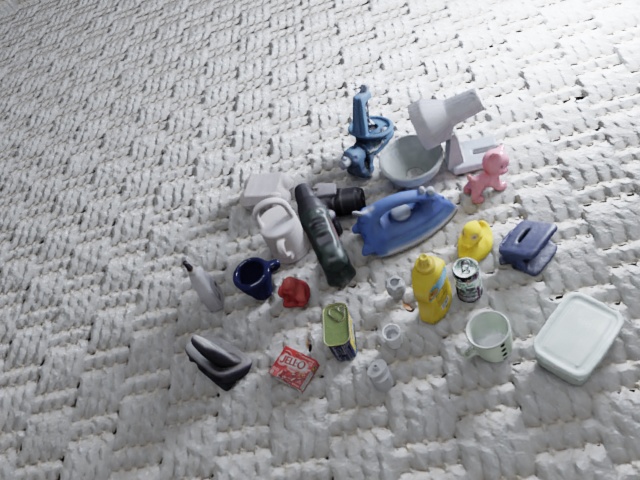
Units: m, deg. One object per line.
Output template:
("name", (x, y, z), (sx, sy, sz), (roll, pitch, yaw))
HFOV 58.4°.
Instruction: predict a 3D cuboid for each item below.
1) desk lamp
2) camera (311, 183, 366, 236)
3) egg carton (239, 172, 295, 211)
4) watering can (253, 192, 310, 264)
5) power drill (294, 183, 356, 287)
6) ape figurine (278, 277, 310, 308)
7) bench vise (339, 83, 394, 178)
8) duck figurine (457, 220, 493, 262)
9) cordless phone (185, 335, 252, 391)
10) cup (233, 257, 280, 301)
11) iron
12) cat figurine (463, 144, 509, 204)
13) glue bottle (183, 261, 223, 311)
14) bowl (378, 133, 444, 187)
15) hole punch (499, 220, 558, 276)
("desk lamp", (0.330, -0.270, 1.406), (0.203, 0.214, 0.118), (-12, 51, 11))
("camera", (0.042, -0.087, 1.446), (0.136, 0.101, 0.143), (-7, 52, 15))
("egg carton", (-0.144, -0.131, 1.568), (0.150, 0.070, 0.107), (-2, 53, 19))
("watering can", (-0.103, -0.040, 1.401), (0.101, 0.194, 0.172), (-34, 50, -7))
("power drill", (0.012, 0.005, 1.315), (0.075, 0.209, 0.229), (-26, 50, 0))
("ape figurine", (-0.063, 0.117, 1.333), (0.076, 0.092, 0.077), (-40, 51, -12))
("bench vise", (0.119, -0.280, 1.487), (0.121, 0.220, 0.207), (4, 56, 23))
("duck figurine", (0.345, -0.010, 1.284), (0.077, 0.086, 0.105), (22, 64, 32))
("cordless phone", (-0.242, 0.236, 1.245), (0.147, 0.185, 0.094), (23, 65, 33))
("cup", (-0.139, 0.096, 1.375), (0.118, 0.095, 0.091), (-28, 50, -2))
("iron", (0.196, -0.066, 1.346), (0.258, 0.142, 0.118), (-24, 50, 1))
("cat figurine", (0.400, -0.166, 1.363), (0.128, 0.118, 0.067), (-32, 50, -5))
("glue bottle", (-0.285, 0.099, 1.374), (0.037, 0.173, 0.078), (-20, 50, 5))
("bowl", (0.238, -0.192, 1.471), (0.167, 0.075, 0.167), (-10, 51, 13))
("hole punch", (0.444, 0.008, 1.231), (0.100, 0.091, 0.109), (30, 69, 35))
